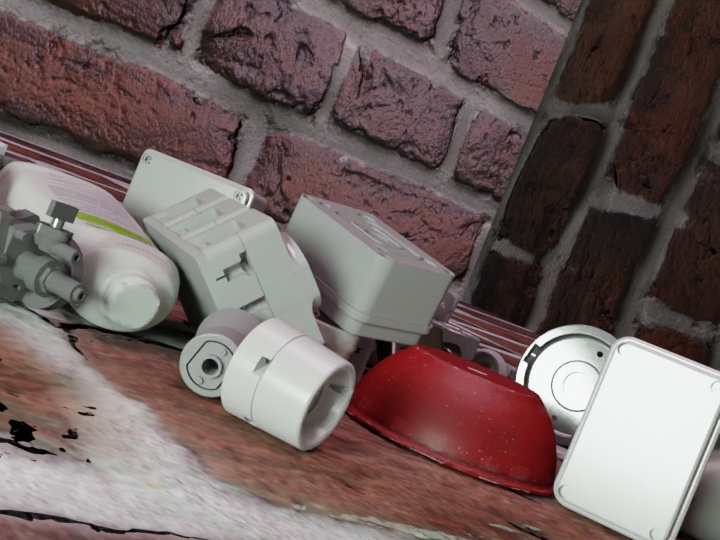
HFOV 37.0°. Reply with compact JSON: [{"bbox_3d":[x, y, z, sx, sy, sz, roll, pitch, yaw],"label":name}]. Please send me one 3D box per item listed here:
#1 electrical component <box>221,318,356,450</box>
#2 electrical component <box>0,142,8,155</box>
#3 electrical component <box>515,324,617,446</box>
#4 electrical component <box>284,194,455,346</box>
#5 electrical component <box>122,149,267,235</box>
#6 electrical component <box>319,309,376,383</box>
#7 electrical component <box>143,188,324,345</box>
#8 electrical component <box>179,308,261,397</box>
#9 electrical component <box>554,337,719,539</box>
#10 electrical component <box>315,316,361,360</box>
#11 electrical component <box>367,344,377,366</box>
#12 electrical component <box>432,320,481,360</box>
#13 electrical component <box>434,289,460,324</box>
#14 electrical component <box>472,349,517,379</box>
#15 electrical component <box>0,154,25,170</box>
[{"bbox_3d":[-0.035,0.059,0.547,0.047,0.055,0.055,27,4,24],"label":"electrical component"},{"bbox_3d":[-0.390,-0.108,1.013,0.121,0.063,0.079,24,3,42],"label":"electrical component"},{"bbox_3d":[0.198,0.106,0.976,0.108,0.108,0.060,22,-3,17],"label":"electrical component"},{"bbox_3d":[0.000,0.000,0.755,0.078,0.057,0.113,13,18,-43],"label":"electrical component"},{"bbox_3d":[-0.153,-0.035,0.940,0.109,0.108,0.056,22,0,12],"label":"electrical component"},{"bbox_3d":[-0.049,0.034,0.864,0.089,0.061,0.150,21,2,-17],"label":"electrical component"},{"bbox_3d":[-0.084,0.004,0.716,0.150,0.062,0.089,27,-39,64],"label":"electrical component"},{"bbox_3d":[-0.077,0.047,0.597,0.044,0.044,0.065,22,7,1],"label":"electrical component"},{"bbox_3d":[0.177,0.106,0.668,0.078,0.113,0.057,23,0,23],"label":"electrical component"},{"bbox_3d":[-0.026,0.058,0.731,0.040,0.046,0.040,22,2,-1],"label":"electrical component"},{"bbox_3d":[-0.005,0.051,0.983,0.095,0.053,0.059,22,2,2],"label":"electrical component"},{"bbox_3d":[0.076,0.081,0.999,0.058,0.057,0.078,22,2,3],"label":"electrical component"},{"bbox_3d":[0.037,0.041,1.069,0.100,0.099,0.048,23,-10,36],"label":"electrical component"},{"bbox_3d":[0.127,0.105,1.071,0.066,0.048,0.055,23,-5,26],"label":"electrical component"},{"bbox_3d":[-0.285,-0.060,0.959,0.050,0.055,0.089,23,3,34],"label":"electrical component"}]
